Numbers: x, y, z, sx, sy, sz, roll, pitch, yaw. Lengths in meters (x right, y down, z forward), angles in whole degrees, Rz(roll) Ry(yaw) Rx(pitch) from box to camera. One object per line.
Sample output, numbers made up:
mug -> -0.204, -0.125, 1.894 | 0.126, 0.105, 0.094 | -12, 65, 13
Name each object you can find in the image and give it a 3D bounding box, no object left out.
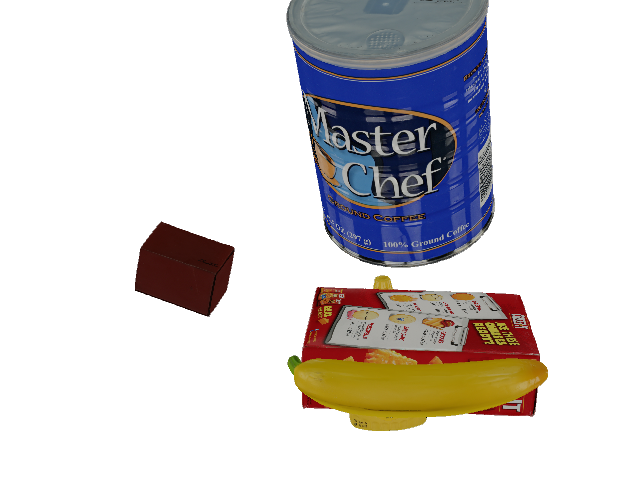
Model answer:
banana -> 0.063, 0.101, 0.772 | 0.198, 0.037, 0.069 | 2, 28, 14
cracker box -> 0.094, 0.106, 1.036 | 0.214, 0.072, 0.164 | 2, 17, 4
coffee can -> 0.043, -0.070, 0.586 | 0.103, 0.140, 0.103 | -6, 42, 5
foam brick -> -0.128, 0.027, 1.002 | 0.078, 0.051, 0.053 | 20, 34, 8
mustard bottle -> 0.079, 0.135, 1.294 | 0.096, 0.192, 0.058 | -3, 19, 3
